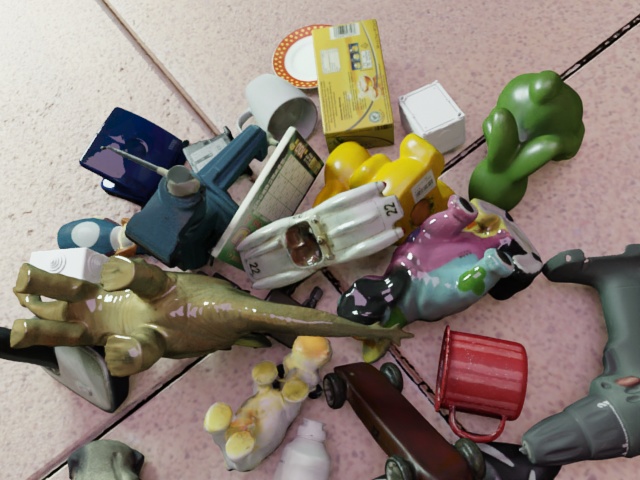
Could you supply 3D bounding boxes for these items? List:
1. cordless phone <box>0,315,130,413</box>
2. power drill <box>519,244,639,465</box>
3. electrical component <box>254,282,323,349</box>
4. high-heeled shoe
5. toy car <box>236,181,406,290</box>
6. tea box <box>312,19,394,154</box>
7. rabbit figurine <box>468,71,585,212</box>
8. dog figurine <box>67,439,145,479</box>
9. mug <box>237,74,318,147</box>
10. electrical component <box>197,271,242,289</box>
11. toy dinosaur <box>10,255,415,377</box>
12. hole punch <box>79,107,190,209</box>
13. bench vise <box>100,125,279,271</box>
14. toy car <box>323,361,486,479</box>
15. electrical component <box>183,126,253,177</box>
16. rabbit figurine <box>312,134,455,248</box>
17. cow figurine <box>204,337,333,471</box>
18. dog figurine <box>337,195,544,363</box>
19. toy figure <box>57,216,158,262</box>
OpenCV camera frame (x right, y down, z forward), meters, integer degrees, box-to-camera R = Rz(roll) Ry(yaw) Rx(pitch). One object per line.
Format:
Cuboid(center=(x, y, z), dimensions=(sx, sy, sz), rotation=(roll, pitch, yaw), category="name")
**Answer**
Cuboid(center=(-0.311, 0.133, 0.617), dimensions=(0.147, 0.184, 0.088), rotation=(23, 80, 21), category="cordless phone")
Cuboid(center=(0.298, 0.111, 0.553), dimensions=(0.232, 0.085, 0.207), rotation=(-8, 59, 1), category="power drill")
Cuboid(center=(-0.052, 0.091, 0.665), dimensions=(0.078, 0.045, 0.102), rotation=(28, 74, -8), category="electrical component")
Cuboid(center=(0.115, 0.240, 0.500), dimensions=(0.249, 0.145, 0.086), rotation=(-23, 64, 2), category="high-heeled shoe")
Cuboid(center=(-0.001, -0.002, 0.606), dimensions=(0.202, 0.056, 0.073), rotation=(-22, 91, 22), category="toy car")
Cuboid(center=(0.047, -0.215, 0.758), dimensions=(0.098, 0.068, 0.169), rotation=(-7, 74, 6), category="tea box")
Cuboid(center=(0.245, -0.103, 0.647), dimensions=(0.121, 0.159, 0.170), rotation=(28, 89, 12), category="rabbit figurine")
Cuboid(center=(-0.181, 0.294, 0.574), dimensions=(0.172, 0.121, 0.191), rotation=(4, 42, -22), category="dog figurine")
Cuboid(center=(-0.073, -0.187, 0.784), dimensions=(0.109, 0.080, 0.107), rotation=(-36, 52, 1), category="mug")
Cuboid(center=(-0.136, 0.079, 0.698), dimensions=(0.094, 0.021, 0.063), rotation=(29, 75, 22), category="electrical component")
Cuboid(center=(-0.149, 0.078, 0.562), dimensions=(0.472, 0.198, 0.105), rotation=(4, 84, 27), category="toy dinosaur")
Cuboid(center=(-0.270, -0.120, 0.786), dimensions=(0.116, 0.092, 0.142), rotation=(18, 67, 15), category="hole punch")
Cuboid(center=(-0.133, -0.065, 0.665), dimensions=(0.129, 0.223, 0.240), rotation=(29, 64, 17), category="bench vise")
Cuboid(center=(0.074, 0.185, 0.538), dimensions=(0.089, 0.053, 0.202), rotation=(-7, 21, -24), category="toy car")
Cuboid(center=(-0.166, -0.103, 0.777), dimensions=(0.119, 0.047, 0.075), rotation=(-26, 63, -3), category="electrical component")
Cuboid(center=(0.064, -0.061, 0.689), dimensions=(0.162, 0.121, 0.173), rotation=(-47, 51, -1), category="rabbit figurine")
Cuboid(center=(-0.046, 0.182, 0.602), dimensions=(0.068, 0.098, 0.167), rotation=(33, 57, 29), category="cow figurine")
Cuboid(center=(0.122, 0.053, 0.618), dimensions=(0.219, 0.191, 0.108), rotation=(-42, 62, 30), category="dog figurine")
Cuboid(center=(-0.287, 0.000, 0.751), dimensions=(0.155, 0.058, 0.064), rotation=(0, 103, 11), category="toy figure")
